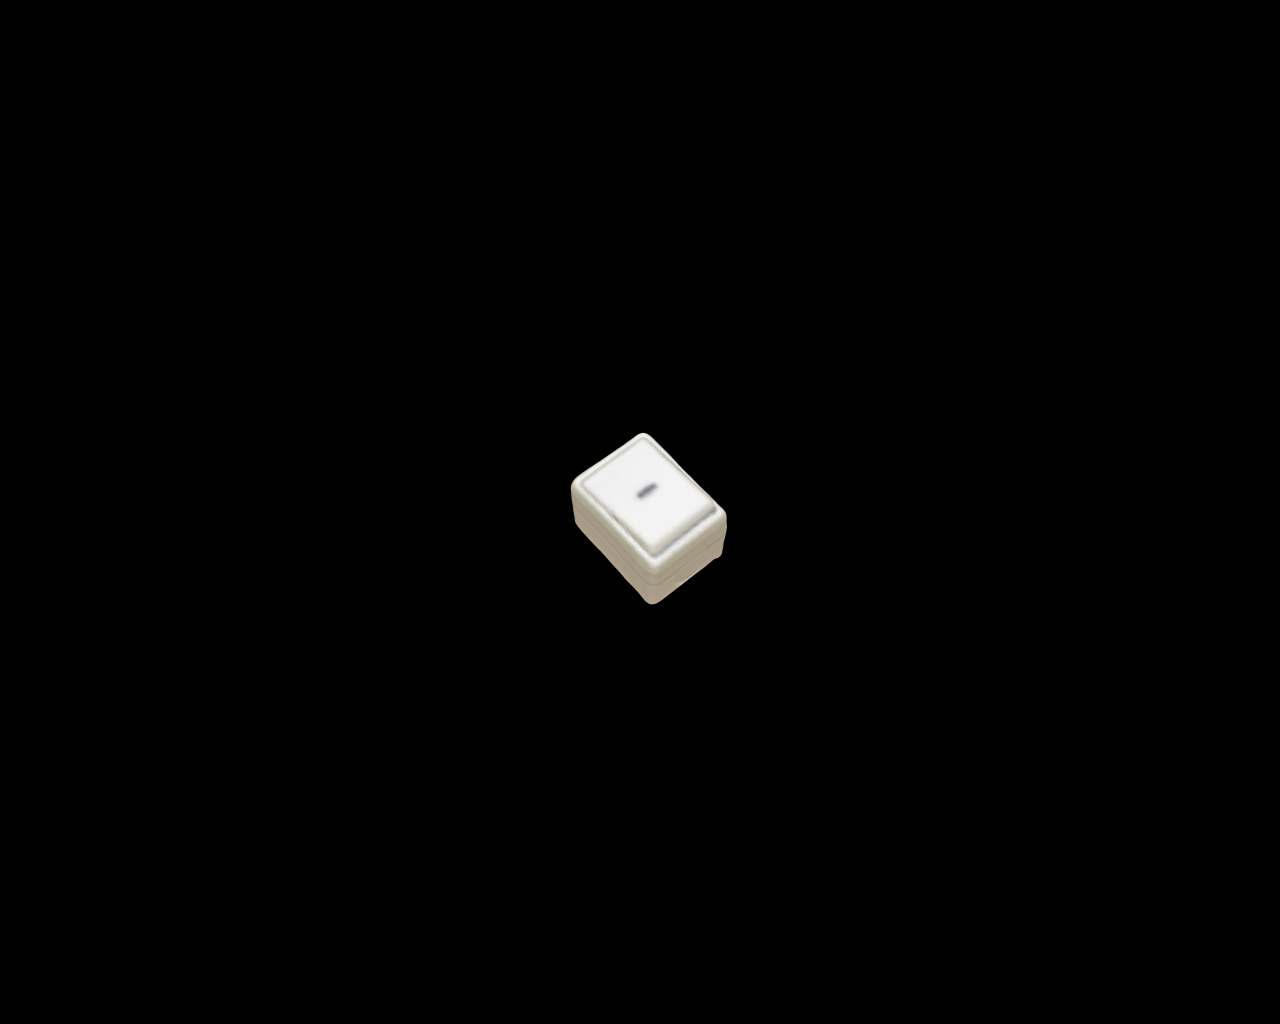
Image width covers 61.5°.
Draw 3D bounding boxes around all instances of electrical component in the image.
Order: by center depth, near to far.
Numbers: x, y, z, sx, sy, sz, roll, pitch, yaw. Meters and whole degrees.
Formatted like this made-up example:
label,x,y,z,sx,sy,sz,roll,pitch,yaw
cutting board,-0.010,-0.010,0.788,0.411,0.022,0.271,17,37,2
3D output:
label,x,y,z,sx,sy,sz,roll,pitch,yaw
electrical component,0.001,-0.003,0.650,0.062,0.096,0.061,-36,-24,-18
